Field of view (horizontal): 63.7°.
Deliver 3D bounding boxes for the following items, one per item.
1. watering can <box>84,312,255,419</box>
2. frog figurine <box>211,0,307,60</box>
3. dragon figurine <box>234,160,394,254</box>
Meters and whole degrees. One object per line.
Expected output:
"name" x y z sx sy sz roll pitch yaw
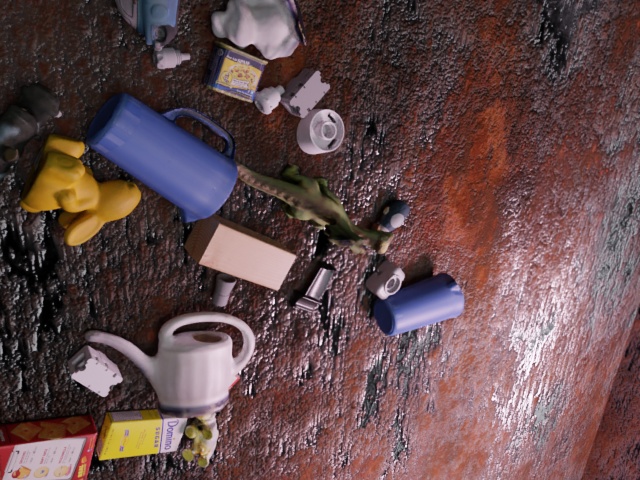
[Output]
"watering can" -0.305 0.264 1.082 0.348 0.104 0.223 0 98 -26
"frog figurine" -0.113 -0.397 0.947 0.159 0.126 0.134 -13 130 10
"dragon figurine" 0.003 -0.054 1.079 0.408 0.246 0.121 17 106 -41
